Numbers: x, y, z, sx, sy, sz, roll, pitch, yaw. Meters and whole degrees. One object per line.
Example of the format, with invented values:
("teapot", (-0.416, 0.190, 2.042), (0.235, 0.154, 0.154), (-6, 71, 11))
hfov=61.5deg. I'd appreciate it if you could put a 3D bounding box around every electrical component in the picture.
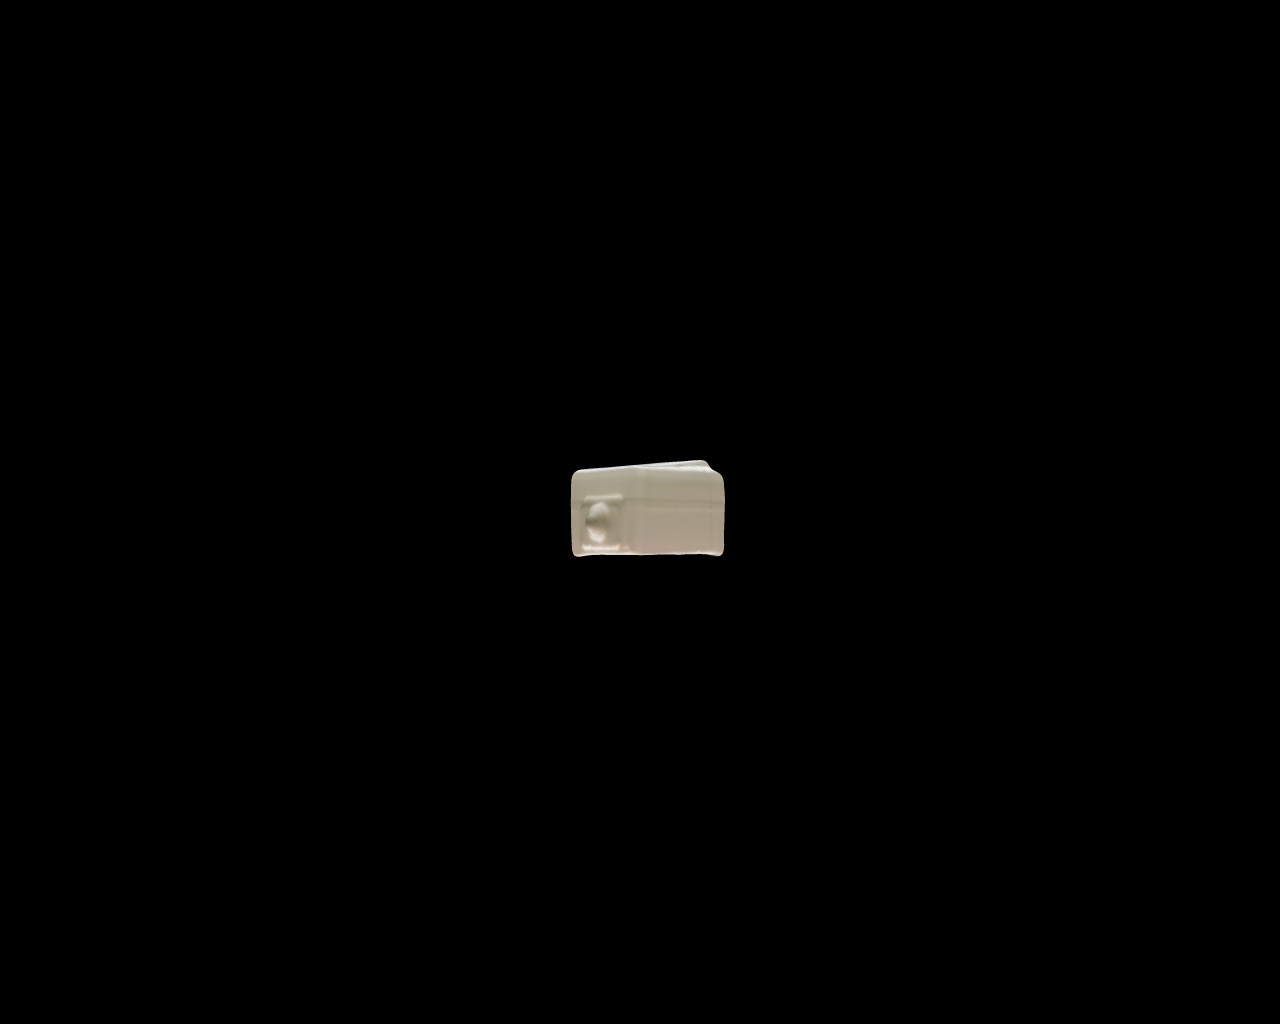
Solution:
("electrical component", (0.001, -0.003, 0.650), (0.061, 0.061, 0.096), (-2, -3, 43))
